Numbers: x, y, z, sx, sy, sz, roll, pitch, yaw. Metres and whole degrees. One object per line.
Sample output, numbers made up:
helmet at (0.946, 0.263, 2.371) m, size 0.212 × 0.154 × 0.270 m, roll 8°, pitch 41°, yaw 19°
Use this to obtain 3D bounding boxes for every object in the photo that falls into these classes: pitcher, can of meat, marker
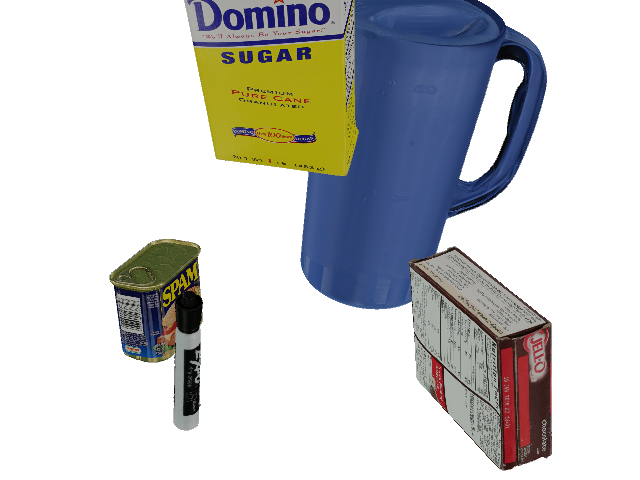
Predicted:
pitcher at (0.063, -0.069, 0.828) m, size 0.144 × 0.243 × 0.149 m, roll -20°, pitch 42°, yaw -38°
can of meat at (-0.155, 0.058, 1.034) m, size 0.057 × 0.084 × 0.102 m, roll 8°, pitch 27°, yaw 20°
marker at (-0.093, 0.084, 0.742) m, size 0.020 × 0.121 × 0.020 m, roll 4°, pitch 37°, yaw -3°

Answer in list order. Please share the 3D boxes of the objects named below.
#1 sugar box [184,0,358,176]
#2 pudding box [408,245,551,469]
sugar box at (-0.026, -0.109, 0.642) m, size 0.093 × 0.048 × 0.176 m, roll 7°, pitch -29°, yaw 8°
pudding box at (0.094, 0.067, 0.632) m, size 0.039 × 0.090 × 0.114 m, roll -15°, pitch 27°, yaw -19°
